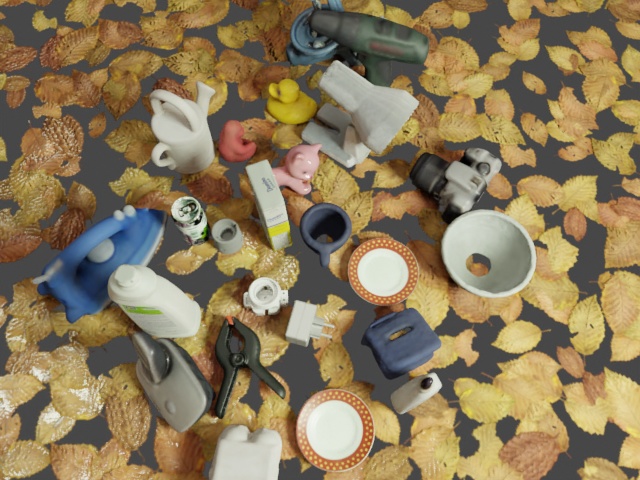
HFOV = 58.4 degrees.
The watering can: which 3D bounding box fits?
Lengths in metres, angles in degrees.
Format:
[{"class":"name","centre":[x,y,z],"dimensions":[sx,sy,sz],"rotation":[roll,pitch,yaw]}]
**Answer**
[{"class":"watering can","centre":[-0.256,-0.218,1.059],"dimensions":[0.101,0.194,0.173],"rotation":[8,68,2]}]

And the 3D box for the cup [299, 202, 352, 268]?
[{"class":"cup","centre":[0.009,0.004,1.029],"dimensions":[0.091,0.095,0.118],"rotation":[0,68,-1]}]

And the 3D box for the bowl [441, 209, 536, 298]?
[{"class":"bowl","centre":[0.296,0.034,1.034],"dimensions":[0.167,0.075,0.167],"rotation":[1,68,-1]}]

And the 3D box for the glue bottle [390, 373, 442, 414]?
[{"class":"glue bottle","centre":[0.157,0.234,0.895],"dimensions":[0.078,0.173,0.037],"rotation":[-26,70,-11]}]

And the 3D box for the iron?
[{"class":"iron","centre":[-0.375,0.012,0.991],"dimensions":[0.118,0.141,0.259],"rotation":[37,72,13]}]

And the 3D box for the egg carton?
[{"class":"egg carton","centre":[-0.119,0.368,0.890],"dimensions":[0.107,0.069,0.150],"rotation":[6,68,1]}]

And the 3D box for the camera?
[{"class":"camera","centre":[0.251,-0.125,1.084],"dimensions":[0.136,0.101,0.143],"rotation":[34,71,12]}]

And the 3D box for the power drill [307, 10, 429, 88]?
[{"class":"power drill","centre":[0.089,-0.353,1.116],"dimensions":[0.229,0.208,0.075],"rotation":[5,68,1]}]

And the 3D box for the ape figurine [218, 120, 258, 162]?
[{"class":"ape figurine","centre":[-0.165,-0.197,1.108],"dimensions":[0.076,0.092,0.077],"rotation":[-29,71,-12]}]

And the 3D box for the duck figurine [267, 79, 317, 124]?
[{"class":"duck figurine","centre":[-0.057,-0.286,1.151],"dimensions":[0.104,0.086,0.077],"rotation":[15,68,5]}]

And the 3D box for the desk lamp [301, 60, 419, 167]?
[{"class":"desk lamp","centre":[0.067,-0.225,1.060],"dimensions":[0.203,0.213,0.118],"rotation":[32,71,11]}]

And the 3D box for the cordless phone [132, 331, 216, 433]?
[{"class":"cordless phone","centre":[-0.238,0.215,0.887],"dimensions":[0.094,0.185,0.147],"rotation":[-39,73,-15]}]

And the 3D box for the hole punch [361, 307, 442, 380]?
[{"class":"hole punch","centre":[0.135,0.170,0.965],"dimensions":[0.109,0.091,0.101],"rotation":[-25,70,-11]}]

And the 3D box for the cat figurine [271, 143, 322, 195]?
[{"class":"cat figurine","centre":[-0.054,-0.135,1.072],"dimensions":[0.128,0.118,0.067],"rotation":[-13,68,-6]}]

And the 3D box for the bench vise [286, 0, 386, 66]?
[{"class":"bench vise","centre":[0.030,-0.447,1.147],"dimensions":[0.207,0.220,0.121],"rotation":[-24,70,-11]}]
